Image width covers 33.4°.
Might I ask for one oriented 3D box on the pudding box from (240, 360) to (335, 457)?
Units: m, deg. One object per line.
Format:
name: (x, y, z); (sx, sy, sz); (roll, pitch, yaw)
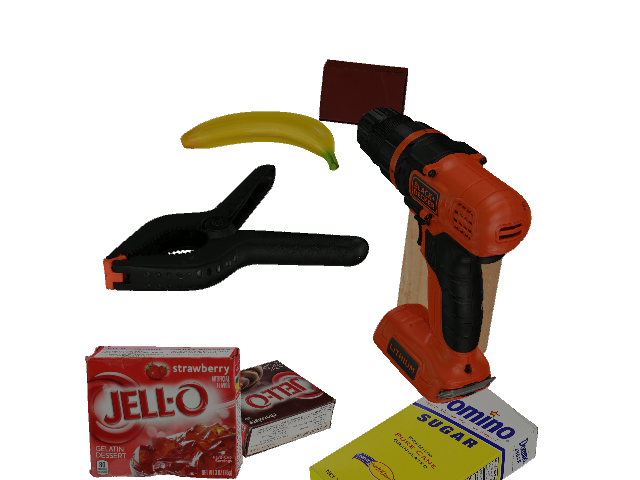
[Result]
pudding box: (-0.056, 0.161, 1.037); (0.113, 0.039, 0.090); (-13, 29, -41)

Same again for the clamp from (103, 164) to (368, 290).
clamp: (-0.086, -0.006, 0.904); (0.209, 0.036, 0.165); (-14, 35, -22)

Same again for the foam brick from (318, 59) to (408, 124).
foam brick: (0.040, -0.134, 0.981); (0.078, 0.051, 0.053); (7, 17, 5)

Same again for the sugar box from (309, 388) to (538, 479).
sugar box: (0.088, 0.185, 0.892); (0.176, 0.048, 0.093); (-29, 44, -27)

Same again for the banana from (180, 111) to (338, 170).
banana: (-0.065, -0.126, 1.261); (0.198, 0.037, 0.069); (8, 40, 16)

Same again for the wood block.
wood block: (0.148, 0.037, 1.210); (0.090, 0.206, 0.090); (17, 26, 25)

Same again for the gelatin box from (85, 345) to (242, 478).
gelatin box: (-0.091, 0.101, 0.628); (0.089, 0.073, 0.030); (0, 8, 4)

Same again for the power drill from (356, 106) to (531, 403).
power drill: (0.078, 0.010, 0.786); (0.057, 0.188, 0.185); (-14, 34, -22)
